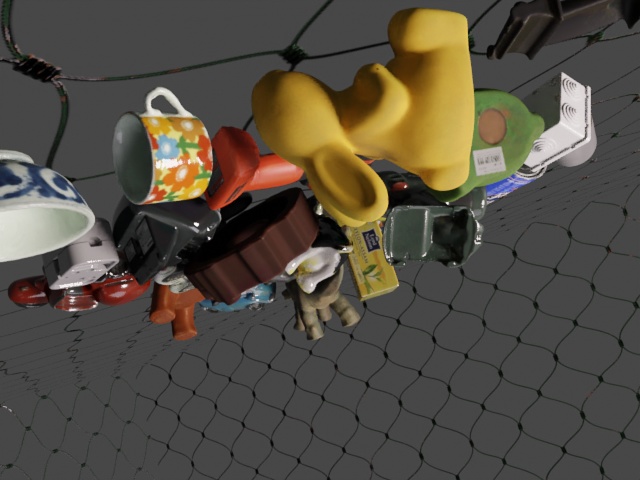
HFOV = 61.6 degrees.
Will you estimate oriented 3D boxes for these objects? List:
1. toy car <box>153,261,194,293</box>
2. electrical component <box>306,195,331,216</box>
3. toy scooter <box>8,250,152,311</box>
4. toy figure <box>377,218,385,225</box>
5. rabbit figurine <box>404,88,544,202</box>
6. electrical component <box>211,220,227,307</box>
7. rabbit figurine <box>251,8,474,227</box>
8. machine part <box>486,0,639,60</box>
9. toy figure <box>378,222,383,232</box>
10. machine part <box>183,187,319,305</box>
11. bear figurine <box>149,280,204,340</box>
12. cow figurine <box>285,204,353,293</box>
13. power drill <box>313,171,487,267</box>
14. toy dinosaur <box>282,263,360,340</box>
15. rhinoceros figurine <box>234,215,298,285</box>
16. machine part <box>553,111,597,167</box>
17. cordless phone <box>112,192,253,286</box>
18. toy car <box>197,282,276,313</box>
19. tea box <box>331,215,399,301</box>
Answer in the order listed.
[{"bbox_3d":[-0.213,0.031,0.775,0.056,0.073,0.201,-18,169,-7],"label":"toy car"},{"bbox_3d":[0.018,-0.050,0.842,0.102,0.045,0.078,-24,169,26],"label":"electrical component"},{"bbox_3d":[-0.311,0.049,0.712,0.184,0.075,0.135,-8,164,-28],"label":"toy scooter"},{"bbox_3d":[0.142,-0.067,0.876,0.180,0.089,0.082,-20,130,-48],"label":"toy figure"},{"bbox_3d":[0.163,-0.123,0.633,0.159,0.121,0.170,-22,-171,-16],"label":"rabbit figurine"},{"bbox_3d":[-0.146,0.031,0.771,0.048,0.119,0.075,-14,166,-19],"label":"electrical component"},{"bbox_3d":[0.030,-0.092,0.443,0.173,0.162,0.122,0,180,-5],"label":"rabbit figurine"},{"bbox_3d":[0.222,-0.198,0.473,0.139,0.039,0.084,-16,164,-4],"label":"machine part"},{"bbox_3d":[0.122,-0.047,1.002,0.058,0.064,0.154,18,175,19],"label":"toy figure"},{"bbox_3d":[-0.081,0.005,0.666,0.179,0.056,0.179,-30,-161,11],"label":"machine part"},{"bbox_3d":[-0.185,0.080,0.938,0.196,0.132,0.120,-14,146,6],"label":"bear figurine"},{"bbox_3d":[-0.003,-0.004,0.737,0.098,0.068,0.167,-35,-160,12],"label":"cow figurine"},{"bbox_3d":[0.105,-0.035,0.681,0.232,0.085,0.207,2,-165,0],"label":"power drill"},{"bbox_3d":[-0.015,0.085,1.026,0.105,0.198,0.471,-24,-178,-20],"label":"toy dinosaur"},{"bbox_3d":[-0.085,0.012,0.846,0.112,0.073,0.190,-9,157,0],"label":"rhinoceros figurine"},{"bbox_3d":[0.377,-0.160,0.818,0.079,0.079,0.243,-24,167,27],"label":"machine part"},{"bbox_3d":[-0.141,-0.030,0.637,0.184,0.088,0.146,-25,174,-37],"label":"cordless phone"},{"bbox_3d":[-0.173,0.078,1.054,0.162,0.109,0.102,-8,147,6],"label":"toy car"},{"bbox_3d":[0.074,0.014,0.921,0.068,0.169,0.098,-19,171,-1],"label":"tea box"}]
